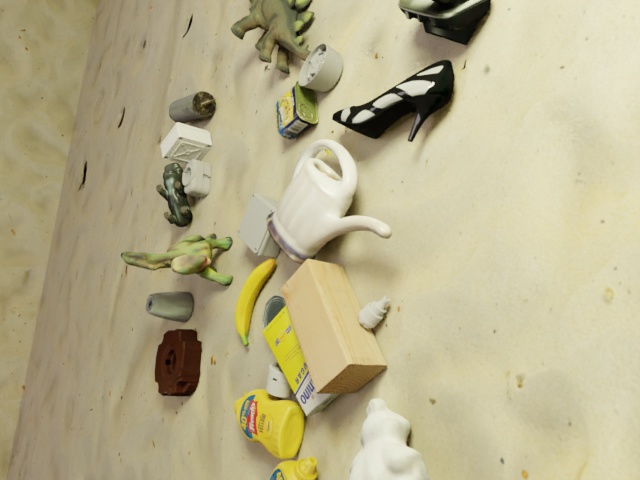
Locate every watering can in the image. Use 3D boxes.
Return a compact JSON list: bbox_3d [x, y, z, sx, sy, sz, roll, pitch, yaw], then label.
[{"bbox_3d":[0.003,-0.047,0.934,0.221,0.103,0.355,-56,34,23],"label":"watering can"}]

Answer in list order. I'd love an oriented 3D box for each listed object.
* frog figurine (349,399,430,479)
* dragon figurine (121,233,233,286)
[{"bbox_3d":[0.090,0.309,0.723,0.135,0.123,0.161,-43,58,59],"label":"frog figurine"},{"bbox_3d":[-0.359,0.034,1.252,0.410,0.242,0.122,6,89,49],"label":"dragon figurine"}]
